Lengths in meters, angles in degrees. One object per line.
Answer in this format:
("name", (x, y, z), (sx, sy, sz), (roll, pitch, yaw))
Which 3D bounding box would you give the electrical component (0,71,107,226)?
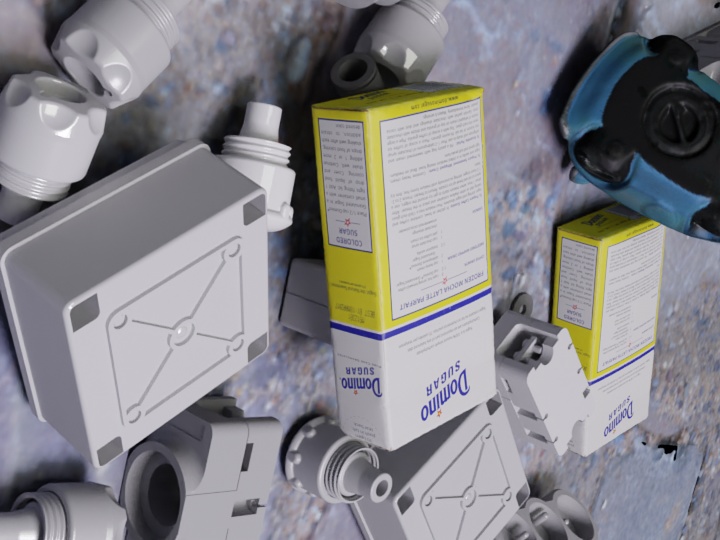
("electrical component", (-0.136, -0.048, 0.451), (0.043, 0.043, 0.062), (3, 122, -47))

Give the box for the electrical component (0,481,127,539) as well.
("electrical component", (-0.144, 0.120, 0.499), (0.062, 0.043, 0.043), (10, 96, -46))

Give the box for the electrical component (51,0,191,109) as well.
("electrical component", (-0.099, -0.104, 0.468), (0.062, 0.043, 0.043), (-52, 134, -22))

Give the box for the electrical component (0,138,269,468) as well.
("electrical component", (-0.097, 0.014, 0.479), (0.109, 0.056, 0.108), (-35, 146, -33))

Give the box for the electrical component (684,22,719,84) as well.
("electrical component", (0.296, -0.135, 0.857), (0.186, 0.060, 0.105), (-29, 123, -37))

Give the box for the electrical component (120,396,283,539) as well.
("electrical component", (-0.084, 0.114, 0.553), (0.056, 0.050, 0.089), (6, 99, -47))

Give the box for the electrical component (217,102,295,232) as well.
("electrical component", (-0.053, -0.051, 0.535), (0.048, 0.048, 0.062), (12, 88, -48))

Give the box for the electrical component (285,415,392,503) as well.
("electrical component", (-0.009, 0.115, 0.623), (0.048, 0.062, 0.048), (-18, 116, -42))

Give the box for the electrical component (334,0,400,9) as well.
("electrical component", (0.014, -0.163, 0.565), (0.081, 0.043, 0.043), (-38, 128, -31))

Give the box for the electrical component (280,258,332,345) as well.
("electrical component", (0.000, 0.000, 0.604), (0.066, 0.047, 0.076), (4, 101, -47))

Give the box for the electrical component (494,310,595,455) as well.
("electrical component", (0.118, 0.077, 0.748), (0.050, 0.056, 0.089), (-49, 133, -23))

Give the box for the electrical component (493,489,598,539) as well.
("electrical component", (0.113, 0.207, 0.791), (0.074, 0.052, 0.138), (-44, 153, 27))

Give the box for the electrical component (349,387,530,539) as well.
("electrical component", (0.050, 0.138, 0.698), (0.109, 0.056, 0.108), (-42, 130, -28))

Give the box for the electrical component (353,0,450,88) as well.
("electrical component", (0.028, -0.130, 0.591), (0.062, 0.043, 0.043), (-58, 136, -17))
